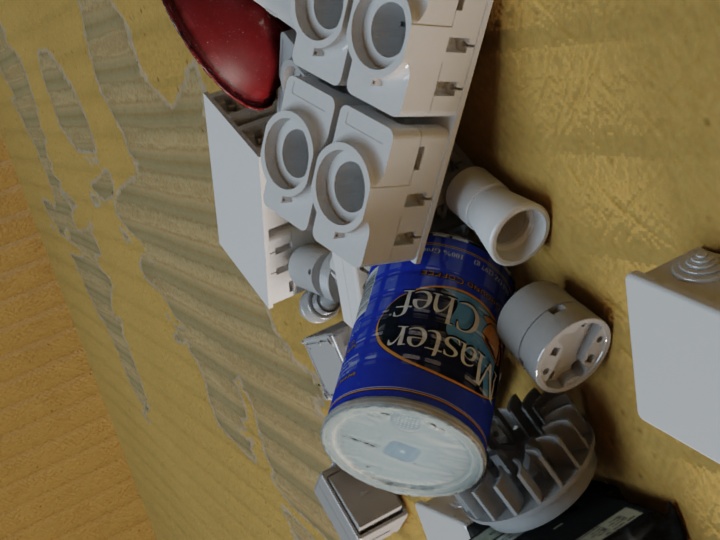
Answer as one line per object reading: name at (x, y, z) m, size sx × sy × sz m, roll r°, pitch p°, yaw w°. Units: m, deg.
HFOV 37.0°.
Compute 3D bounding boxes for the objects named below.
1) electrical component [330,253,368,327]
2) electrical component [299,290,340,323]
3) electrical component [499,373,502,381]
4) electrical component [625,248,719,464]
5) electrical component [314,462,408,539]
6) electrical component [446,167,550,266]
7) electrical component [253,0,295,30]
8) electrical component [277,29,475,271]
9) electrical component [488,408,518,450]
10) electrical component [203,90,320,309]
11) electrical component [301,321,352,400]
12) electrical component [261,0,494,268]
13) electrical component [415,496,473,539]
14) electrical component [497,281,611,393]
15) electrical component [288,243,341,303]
electrical component at (0.000, 0.000, 0.892) m, size 0.076 × 0.047 × 0.083 m, roll 37°, pitch 144°, yaw 50°
electrical component at (-0.034, 0.030, 1.015) m, size 0.035 × 0.035 × 0.061 m, roll 66°, pitch 155°, yaw 2°
electrical component at (0.061, 0.090, 0.820) m, size 0.078 × 0.063 × 0.121 m, roll 53°, pitch 154°, yaw 30°
electrical component at (0.181, 0.044, 0.526) m, size 0.100 × 0.048 × 0.099 m, roll 31°, pitch 139°, yaw 55°
electrical component at (-0.002, 0.230, 1.100) m, size 0.096 × 0.062 × 0.061 m, roll 57°, pitch 156°, yaw 22°
electrical component at (0.084, -0.037, 0.679) m, size 0.065 × 0.044 × 0.044 m, roll 49°, pitch 152°, yaw 47°
electrical component at (-0.048, -0.204, 0.727) m, size 0.100 × 0.048 × 0.099 m, roll 36°, pitch 174°, yaw 4°
electrical component at (0.004, -0.085, 0.785) m, size 0.186 × 0.060 × 0.105 m, roll 54°, pitch 154°, yaw 28°
electrical component at (0.113, 0.154, 0.793) m, size 0.079 × 0.043 × 0.077 m, roll 51°, pitch 153°, yaw 32°
electrical component at (-0.088, -0.071, 1.003) m, size 0.105 × 0.060 × 0.186 m, roll 49°, pitch 152°, yaw 36°
electrical component at (-0.001, 0.075, 0.947) m, size 0.061 × 0.061 × 0.096 m, roll 67°, pitch 158°, yaw -2°
electrical component at (0.004, -0.107, 0.660) m, size 0.105 × 0.060 × 0.186 m, roll 35°, pitch 120°, yaw 40°
electrical component at (0.098, 0.229, 0.891) m, size 0.100 × 0.048 × 0.099 m, roll 0°, pitch 112°, yaw 66°
electrical component at (0.117, 0.039, 0.660) m, size 0.047 × 0.055 × 0.055 m, roll 49°, pitch 152°, yaw 45°
electrical component at (-0.028, 0.003, 0.963) m, size 0.081 × 0.043 × 0.043 m, roll 19°, pitch 128°, yaw 61°
